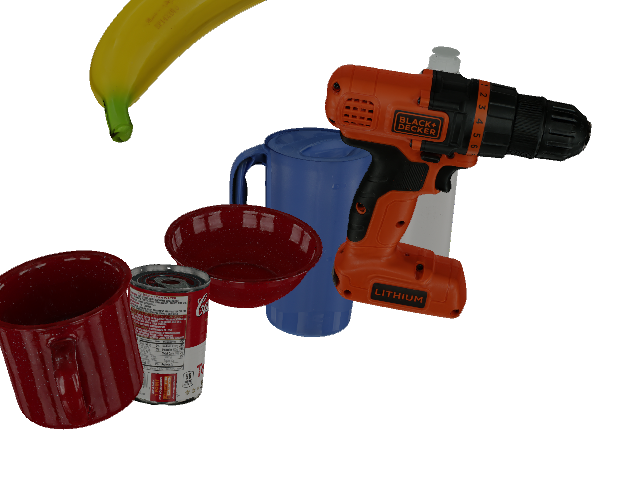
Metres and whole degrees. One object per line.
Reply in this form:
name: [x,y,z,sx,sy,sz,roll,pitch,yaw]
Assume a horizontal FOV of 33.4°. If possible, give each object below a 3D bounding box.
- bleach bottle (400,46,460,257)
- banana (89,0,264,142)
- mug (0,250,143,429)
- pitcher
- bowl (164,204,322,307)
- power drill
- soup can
bleach bottle: [0.113,-0.074,1.106,0.068,0.251,0.102,4,29,-4]
banana: [-0.049,-0.120,0.545,0.070,0.197,0.037,40,-23,19]
mug: [-0.154,0.069,0.661,0.093,0.081,0.117,-13,29,-11]
pitcher: [-0.019,-0.009,1.303,0.149,0.243,0.144,17,25,28]
bowl: [-0.080,0.022,1.099,0.162,0.055,0.162,5,29,-3]
power drill: [0.087,-0.034,0.780,0.184,0.188,0.057,11,34,4]
soup can: [-0.128,0.078,0.885,0.068,0.102,0.068,5,14,-1]
